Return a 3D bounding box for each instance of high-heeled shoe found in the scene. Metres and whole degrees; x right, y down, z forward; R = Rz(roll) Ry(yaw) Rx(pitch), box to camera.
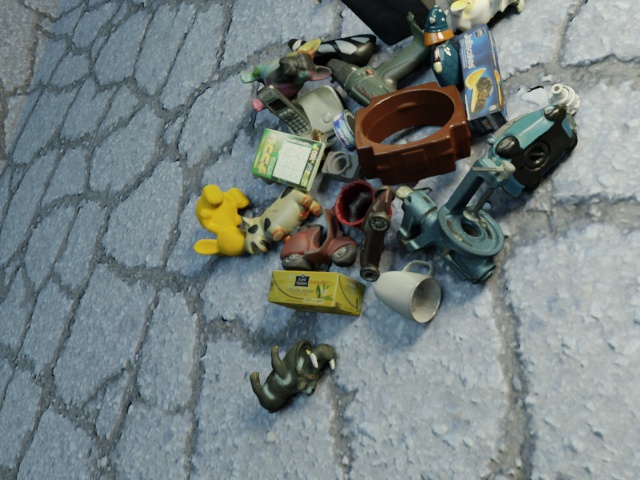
[{"bbox_3d":[0.023,-0.468,1.280,0.145,0.086,0.249,-48,56,11],"label":"high-heeled shoe"}]

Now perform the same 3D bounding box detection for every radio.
[{"bbox_3d":[0.133,-0.512,1.114,0.131,0.229,0.073,-19,61,36],"label":"radio"}]

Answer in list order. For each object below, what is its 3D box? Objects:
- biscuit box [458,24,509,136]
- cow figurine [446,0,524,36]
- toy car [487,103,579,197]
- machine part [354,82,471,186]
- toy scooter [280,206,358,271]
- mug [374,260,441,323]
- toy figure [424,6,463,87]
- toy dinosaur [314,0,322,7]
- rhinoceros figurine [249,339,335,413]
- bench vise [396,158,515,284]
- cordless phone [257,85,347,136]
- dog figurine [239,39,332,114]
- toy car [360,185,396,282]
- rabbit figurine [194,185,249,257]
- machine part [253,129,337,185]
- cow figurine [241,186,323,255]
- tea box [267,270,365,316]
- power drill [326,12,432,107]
[{"bbox_3d":[0.303,-0.301,1.004,0.059,0.062,0.202,-15,64,31],"label":"biscuit box"},{"bbox_3d":[0.332,-0.452,1.034,0.167,0.098,0.068,-19,54,10],"label":"cow figurine"},{"bbox_3d":[0.340,-0.161,0.897,0.161,0.109,0.103,-44,33,5],"label":"toy car"},{"bbox_3d":[0.169,-0.197,0.997,0.201,0.087,0.201,-12,44,14],"label":"machine part"},{"bbox_3d":[-0.002,-0.003,1.118,0.184,0.075,0.135,-10,67,31],"label":"toy scooter"},{"bbox_3d":[0.154,0.084,0.960,0.107,0.080,0.109,11,74,48],"label":"mug"},{"bbox_3d":[0.235,-0.369,1.037,0.058,0.064,0.154,-14,106,28],"label":"toy figure"},{"bbox_3d":[0.174,-0.679,1.232,0.472,0.105,0.198,-8,71,41],"label":"toy dinosaur"},{"bbox_3d":[-0.054,0.262,1.054,0.190,0.073,0.112,-44,50,16],"label":"rhinoceros figurine"},{"bbox_3d":[0.232,-0.052,0.896,0.224,0.129,0.240,59,143,29],"label":"bench vise"},{"bbox_3d":[-0.038,-0.304,1.193,0.147,0.184,0.089,-20,57,32],"label":"cordless phone"},{"bbox_3d":[-0.062,-0.379,1.245,0.219,0.191,0.108,-15,94,33],"label":"dog figurine"},{"bbox_3d":[0.100,-0.011,0.974,0.053,0.202,0.089,12,49,9],"label":"toy car"},{"bbox_3d":[-0.234,-0.026,1.285,0.162,0.122,0.173,-46,65,19],"label":"rabbit figurine"},{"bbox_3d":[-0.063,-0.189,1.238,0.243,0.079,0.079,-19,62,31],"label":"machine part"},{"bbox_3d":[-0.099,-0.044,1.203,0.195,0.085,0.127,-47,49,10],"label":"cow figurine"},{"bbox_3d":[-0.009,0.104,1.065,0.170,0.098,0.068,-1,73,36],"label":"tea box"},{"bbox_3d":[0.140,-0.373,1.133,0.207,0.086,0.232,-41,63,10],"label":"power drill"}]
